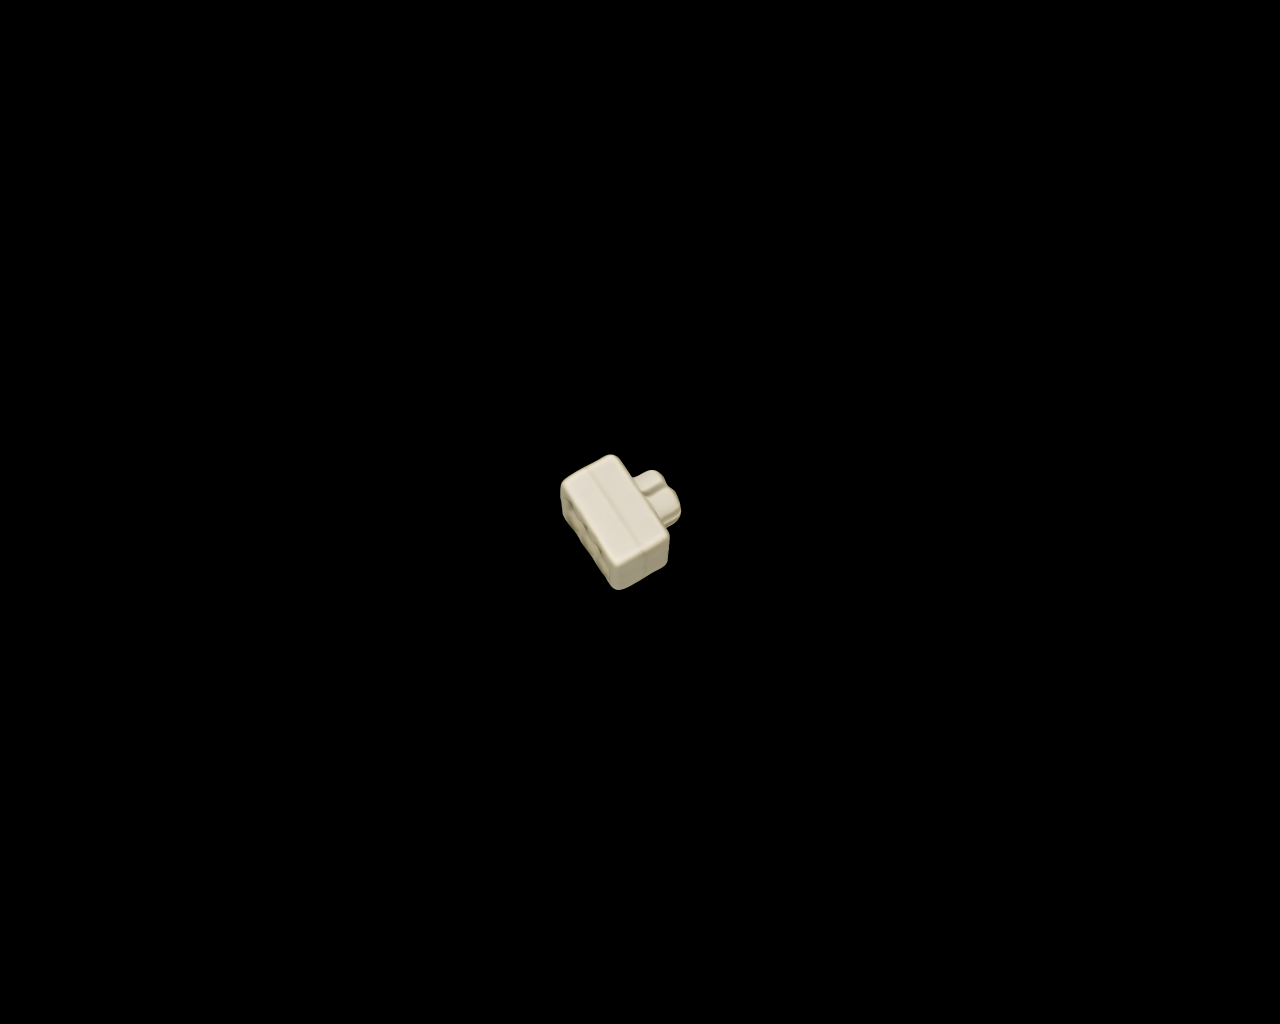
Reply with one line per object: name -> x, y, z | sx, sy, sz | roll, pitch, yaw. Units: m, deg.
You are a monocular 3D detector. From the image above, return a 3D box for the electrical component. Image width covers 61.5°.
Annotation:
electrical component -> 0.001, -0.003, 0.650 | 0.077, 0.066, 0.047 | -30, -19, -12
